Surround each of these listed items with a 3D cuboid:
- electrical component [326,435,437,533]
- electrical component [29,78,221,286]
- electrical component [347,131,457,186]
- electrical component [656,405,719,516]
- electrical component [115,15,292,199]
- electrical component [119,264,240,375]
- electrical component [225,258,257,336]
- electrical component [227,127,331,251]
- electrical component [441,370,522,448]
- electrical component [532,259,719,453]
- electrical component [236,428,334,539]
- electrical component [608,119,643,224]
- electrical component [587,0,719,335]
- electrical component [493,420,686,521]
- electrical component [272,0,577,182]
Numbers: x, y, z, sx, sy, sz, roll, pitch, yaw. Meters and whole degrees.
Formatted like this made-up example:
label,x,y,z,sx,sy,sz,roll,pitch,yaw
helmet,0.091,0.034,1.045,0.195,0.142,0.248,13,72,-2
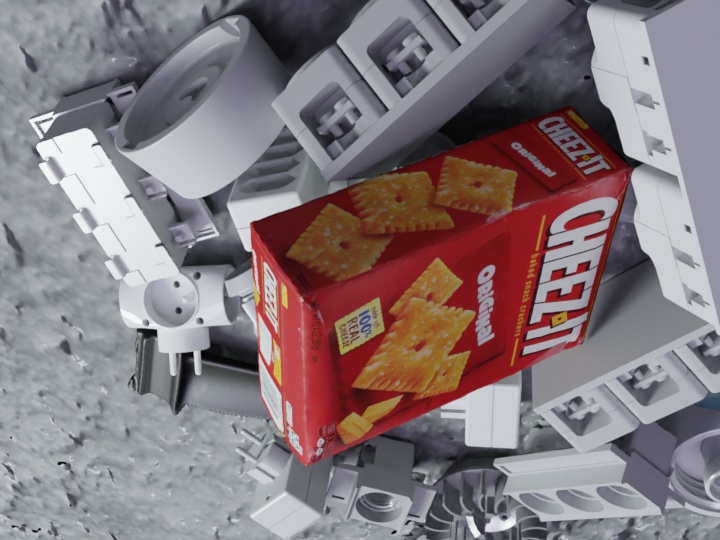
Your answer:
label,x,y,z,sx,sy,sz,roll,pitch,yaw
electrical component,0.018,0.168,0.859,0.081,0.063,0.042,15,128,-4
electrical component,-0.156,-0.054,0.708,0.079,0.063,0.121,-14,125,19
electrical component,0.030,-0.049,0.692,0.080,0.051,0.080,4,129,5
electrical component,0.274,0.138,0.799,0.108,0.060,0.108,4,129,5
electrical component,-0.086,-0.091,0.642,0.108,0.108,0.060,-28,126,27
electrical component,-0.128,0.037,0.776,0.077,0.044,0.079,-2,95,10
electrical component,-0.057,0.017,0.747,0.058,0.078,0.057,-33,100,2
electrical component,-0.043,-0.039,0.690,0.047,0.083,0.075,-8,127,14
electrical component,0.080,0.092,0.800,0.077,0.047,0.065,2,129,7
electrical component,0.195,0.050,0.721,0.150,0.089,0.062,-32,118,29
electrical component,-0.066,0.152,0.846,0.076,0.083,0.047,38,124,-20
electrical component,0.183,-0.065,0.650,0.057,0.058,0.078,9,106,-3
electrical component,0.198,-0.074,0.576,0.105,0.060,0.186,-29,118,-11
electrical component,0.170,0.145,0.795,0.079,0.063,0.121,37,149,-20
electrical component,0.033,-0.120,0.588,0.150,0.089,0.061,-40,81,21
